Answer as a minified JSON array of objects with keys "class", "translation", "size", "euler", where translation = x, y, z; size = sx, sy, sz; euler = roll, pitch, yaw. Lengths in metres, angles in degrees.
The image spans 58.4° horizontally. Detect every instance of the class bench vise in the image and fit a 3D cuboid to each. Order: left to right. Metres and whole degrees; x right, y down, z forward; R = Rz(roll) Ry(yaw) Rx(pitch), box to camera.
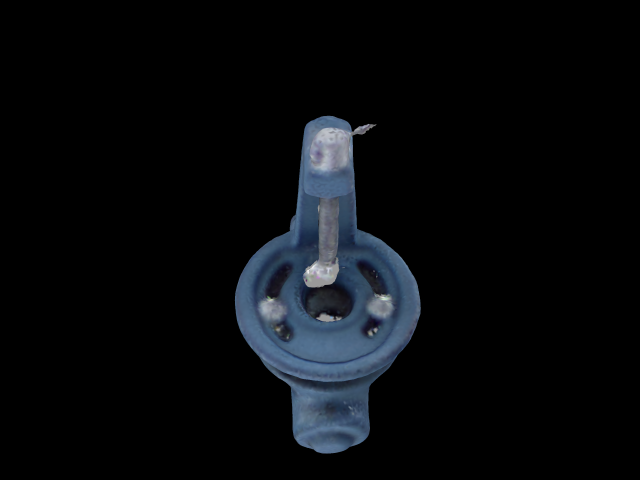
[{"class":"bench vise","translation":[-0.008,0.004,0.397],"size":[0.122,0.220,0.207],"euler":[-12,36,-16]}]
